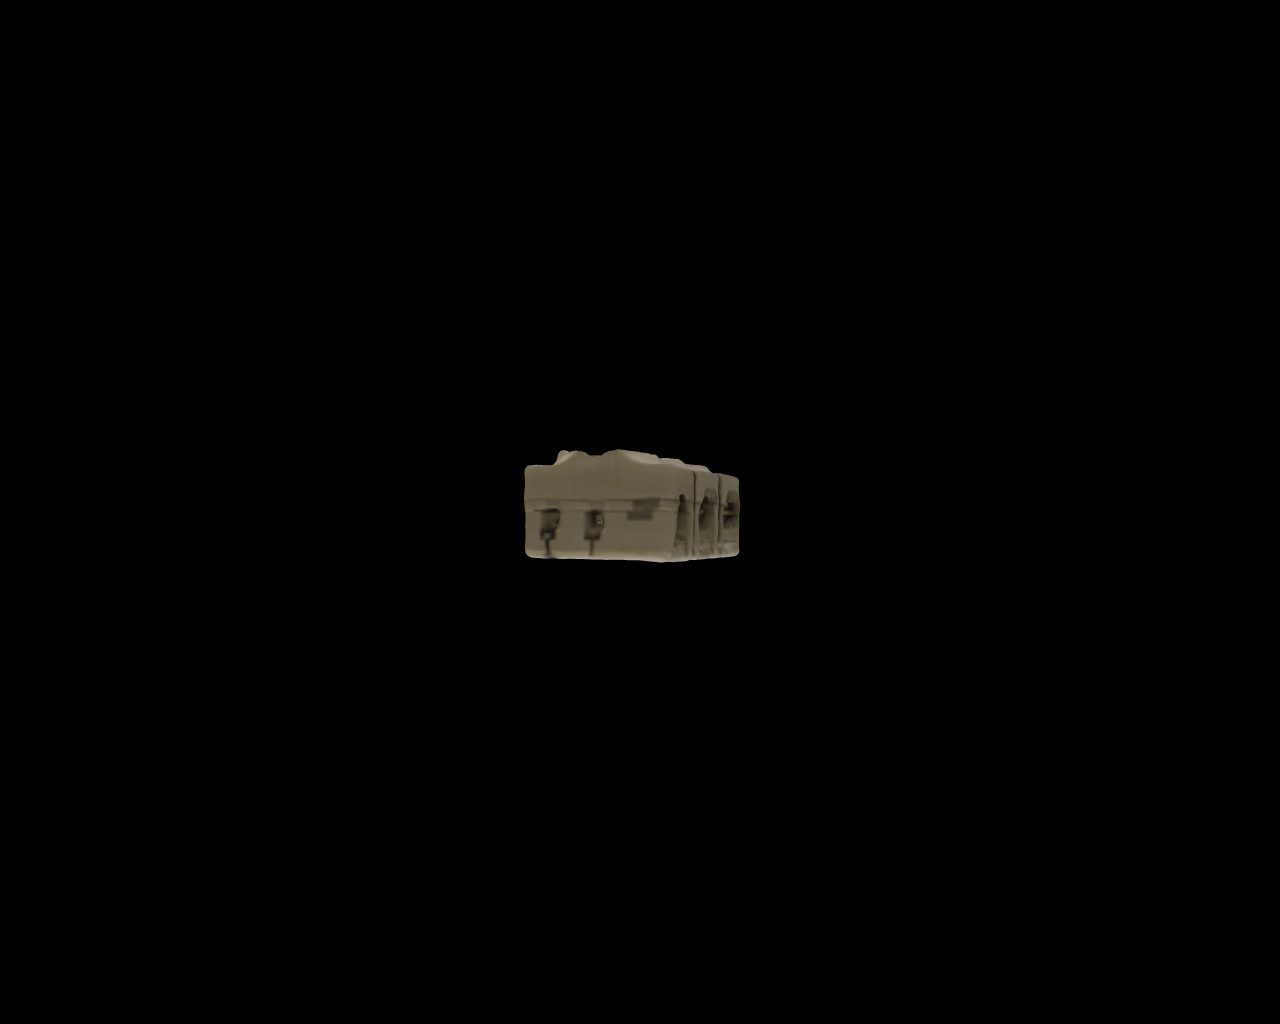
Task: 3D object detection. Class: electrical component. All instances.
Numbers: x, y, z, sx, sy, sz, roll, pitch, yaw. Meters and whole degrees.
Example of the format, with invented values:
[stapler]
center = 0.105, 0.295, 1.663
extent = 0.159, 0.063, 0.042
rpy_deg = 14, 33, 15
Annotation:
[electrical component]
center = 0.001, -0.003, 0.650
extent = 0.089, 0.061, 0.150
rpy_deg = -1, -2, 20
